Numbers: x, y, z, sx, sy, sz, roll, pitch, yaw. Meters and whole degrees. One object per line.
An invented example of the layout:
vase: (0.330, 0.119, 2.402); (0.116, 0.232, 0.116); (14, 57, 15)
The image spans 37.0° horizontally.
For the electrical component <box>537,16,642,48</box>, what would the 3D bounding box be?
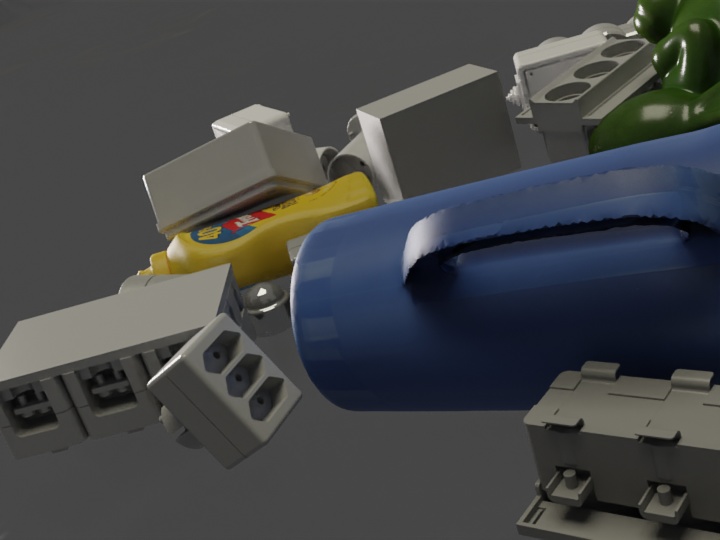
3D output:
electrical component: (0.228, -0.205, 1.007); (0.138, 0.052, 0.073); (-15, 23, 7)

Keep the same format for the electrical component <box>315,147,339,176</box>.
electrical component: (-0.064, -0.075, 0.939); (0.077, 0.044, 0.079); (-3, 27, 31)

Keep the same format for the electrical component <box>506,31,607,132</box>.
electrical component: (0.176, -0.166, 0.948); (0.096, 0.061, 0.061); (-14, 23, 10)

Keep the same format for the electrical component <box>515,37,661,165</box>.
electrical component: (0.192, -0.132, 0.849); (0.079, 0.063, 0.121); (9, 38, 45)

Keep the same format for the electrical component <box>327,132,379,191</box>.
electrical component: (0.007, -0.096, 0.937); (0.043, 0.043, 0.081); (-5, 26, 28)

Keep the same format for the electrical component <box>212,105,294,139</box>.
electrical component: (-0.098, -0.116, 1.036); (0.061, 0.061, 0.096); (-27, 24, -20)

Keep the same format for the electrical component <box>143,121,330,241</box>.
electrical component: (-0.095, -0.067, 0.852); (0.109, 0.056, 0.109); (-23, -9, 21)

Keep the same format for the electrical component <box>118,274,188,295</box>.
electrical component: (-0.134, 0.029, 0.745); (0.047, 0.055, 0.055); (-5, 26, 20)

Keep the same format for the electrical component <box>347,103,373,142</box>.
electrical component: (0.020, -0.143, 1.036); (0.040, 0.040, 0.078); (-1, 28, 35)

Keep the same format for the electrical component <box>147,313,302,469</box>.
electrical component: (-0.085, 0.075, 0.601); (0.077, 0.065, 0.047); (-38, 8, 37)

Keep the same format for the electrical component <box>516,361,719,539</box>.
electrical component: (0.131, 0.078, 0.428); (0.121, 0.063, 0.079); (2, 30, 39)

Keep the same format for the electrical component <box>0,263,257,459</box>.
electrical component: (-0.146, 0.059, 0.674); (0.150, 0.061, 0.089); (-15, 23, 7)

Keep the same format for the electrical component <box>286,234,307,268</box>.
electrical component: (0.000, 0.000, 0.720); (0.083, 0.047, 0.075); (-19, 23, -3)
